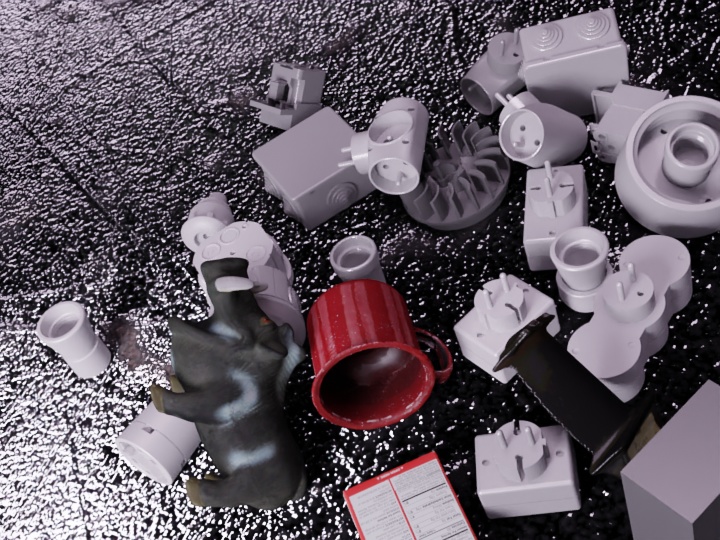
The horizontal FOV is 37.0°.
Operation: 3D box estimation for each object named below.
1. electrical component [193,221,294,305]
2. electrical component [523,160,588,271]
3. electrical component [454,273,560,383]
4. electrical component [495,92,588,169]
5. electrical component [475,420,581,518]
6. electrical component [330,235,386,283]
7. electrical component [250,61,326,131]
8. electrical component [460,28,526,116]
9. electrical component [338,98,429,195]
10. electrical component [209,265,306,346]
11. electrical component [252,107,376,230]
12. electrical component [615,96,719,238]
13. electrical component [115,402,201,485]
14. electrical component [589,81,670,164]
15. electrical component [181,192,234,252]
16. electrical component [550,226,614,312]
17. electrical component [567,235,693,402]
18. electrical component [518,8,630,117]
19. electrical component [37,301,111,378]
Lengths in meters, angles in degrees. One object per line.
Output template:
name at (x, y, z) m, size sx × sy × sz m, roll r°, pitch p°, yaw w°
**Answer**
electrical component at (-0.103, 0.001, 0.941) m, size 0.080 × 0.051 × 0.080 m, roll -11°, pitch 48°, yaw 12°
electrical component at (0.158, -0.055, 0.875) m, size 0.047 × 0.075 × 0.083 m, roll -4°, pitch 49°, yaw 17°
electrical component at (0.109, 0.033, 0.815) m, size 0.066 × 0.076 × 0.047 m, roll -42°, pitch 49°, yaw -17°
electrical component at (0.148, -0.127, 0.929) m, size 0.079 × 0.077 × 0.043 m, roll 50°, pitch 122°, yaw 25°
electrical component at (0.111, 0.128, 0.732) m, size 0.066 × 0.076 × 0.047 m, roll -9°, pitch 48°, yaw 13°
electrical component at (0.000, 0.000, 0.906) m, size 0.040 × 0.046 × 0.040 m, roll -11°, pitch 47°, yaw 12°
electrical component at (-0.064, -0.172, 1.061) m, size 0.042 × 0.063 × 0.081 m, roll 23°, pitch 19°, yaw 33°
electrical component at (0.137, -0.194, 1.004) m, size 0.077 × 0.079 × 0.043 m, roll -41°, pitch 69°, yaw -16°
electrical component at (0.018, -0.105, 0.933) m, size 0.079 × 0.044 × 0.077 m, roll -9°, pitch 47°, yaw 23°
electrical component at (-0.086, 0.040, 0.883) m, size 0.080 × 0.080 × 0.051 m, roll -17°, pitch 41°, yaw 6°
electrical component at (-0.039, -0.094, 1.002) m, size 0.100 × 0.048 × 0.099 m, roll -33°, pitch 47°, yaw -9°
electrical component at (0.259, -0.086, 0.849) m, size 0.108 × 0.060 × 0.108 m, roll -3°, pitch 71°, yaw 8°
electrical component at (-0.156, 0.133, 0.844) m, size 0.055 × 0.055 × 0.047 m, roll 17°, pitch 55°, yaw 32°
electrical component at (0.235, -0.123, 0.930) m, size 0.081 × 0.042 × 0.063 m, roll 18°, pitch 62°, yaw 32°
electrical component at (-0.138, -0.047, 1.003) m, size 0.048 × 0.048 × 0.062 m, roll -8°, pitch 41°, yaw 14°
electrical component at (0.174, 0.000, 0.835) m, size 0.045 × 0.055 × 0.045 m, roll -11°, pitch 48°, yaw 12°
electrical component at (0.198, 0.025, 0.791) m, size 0.052 × 0.073 × 0.138 m, roll 19°, pitch 59°, yaw 33°
electrical component at (0.191, -0.181, 0.959) m, size 0.100 × 0.099 × 0.048 m, roll -11°, pitch 60°, yaw 11°
electrical component at (-0.244, 0.063, 0.930) m, size 0.044 × 0.065 × 0.044 m, roll -11°, pitch 48°, yaw 12°
